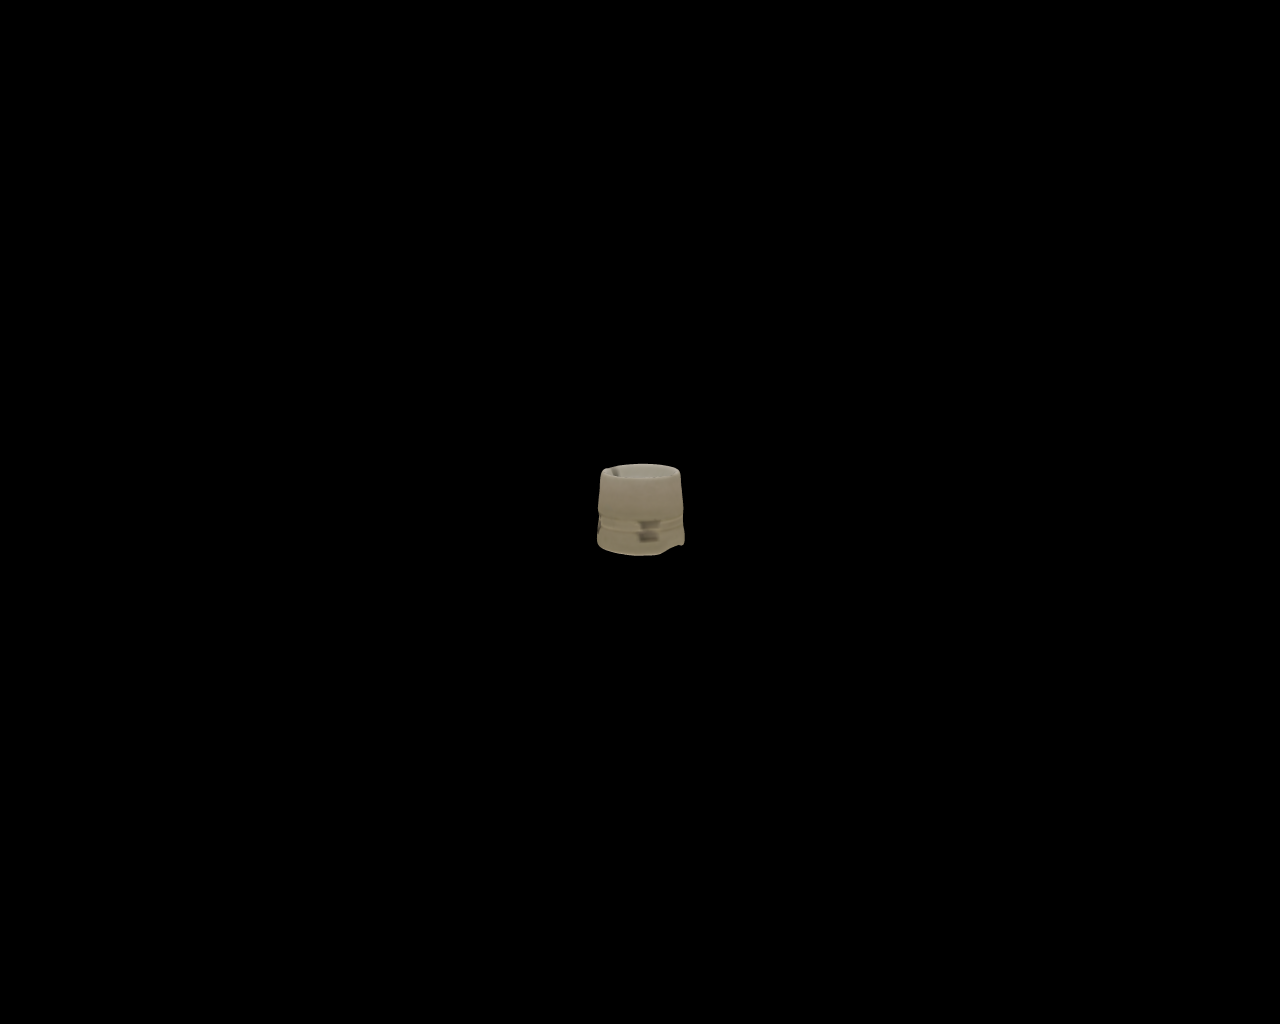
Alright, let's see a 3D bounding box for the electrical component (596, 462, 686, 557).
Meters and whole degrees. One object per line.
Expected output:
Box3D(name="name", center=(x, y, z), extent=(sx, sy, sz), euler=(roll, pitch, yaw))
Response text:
Box3D(name="electrical component", center=(0.001, -0.003, 0.650), extent=(0.055, 0.047, 0.055), euler=(0, 13, 0))
